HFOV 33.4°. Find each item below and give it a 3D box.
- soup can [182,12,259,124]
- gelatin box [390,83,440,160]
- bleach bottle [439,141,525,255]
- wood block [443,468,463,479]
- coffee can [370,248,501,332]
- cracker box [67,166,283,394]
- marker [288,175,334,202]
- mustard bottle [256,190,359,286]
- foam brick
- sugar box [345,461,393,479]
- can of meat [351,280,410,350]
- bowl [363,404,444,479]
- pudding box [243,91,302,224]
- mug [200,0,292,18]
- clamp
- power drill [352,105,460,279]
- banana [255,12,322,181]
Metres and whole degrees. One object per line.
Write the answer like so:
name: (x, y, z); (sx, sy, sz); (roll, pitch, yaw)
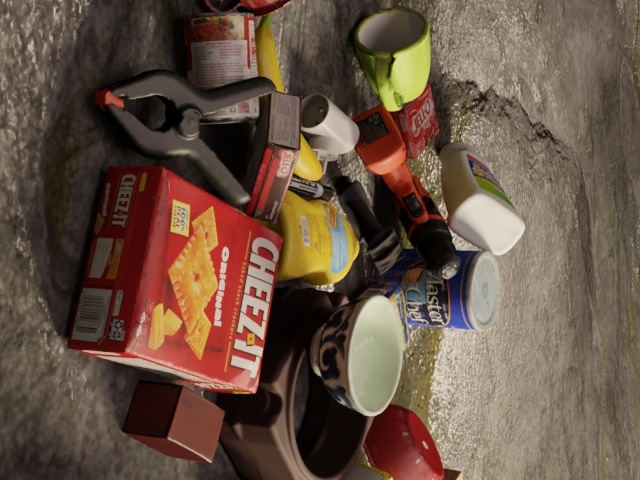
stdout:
soup can: (-0.094, -0.164, 1.018); (0.068, 0.069, 0.102); (-17, 106, -58)
gelatin box: (0.128, -0.160, 1.436); (0.089, 0.030, 0.073); (-49, 132, -48)
bleach bottle: (0.203, -0.077, 1.455); (0.102, 0.068, 0.251); (31, 22, -20)
wood block: (0.149, 0.417, 1.444); (0.090, 0.090, 0.206); (-42, 127, -51)
coffee can: (0.149, 0.062, 1.374); (0.102, 0.141, 0.103); (-5, 95, -59)
cracker box: (-0.122, 0.043, 0.978); (0.213, 0.072, 0.164); (31, 65, -57)
marker: (-0.019, -0.060, 1.201); (0.120, 0.020, 0.020); (13, 81, -59)
mustard bottle: (-0.008, 0.002, 1.182); (0.191, 0.058, 0.096); (11, 68, -60)
foam brick: (-0.133, 0.168, 0.986); (0.078, 0.051, 0.053); (46, 52, -51)
sugar box: (0.001, 0.317, 1.154); (0.176, 0.093, 0.048); (-50, 132, -30)
can of meat: (0.069, 0.109, 1.324); (0.083, 0.058, 0.102); (-38, 124, -55)
bowl: (0.108, 0.264, 1.324); (0.162, 0.055, 0.162); (55, 15, -23)
pudding box: (-0.046, -0.084, 1.058); (0.113, 0.039, 0.090); (-93, -159, -54)
mug: (-0.074, -0.271, 1.043); (0.117, 0.093, 0.081); (-44, 133, -3)
clamp: (-0.119, -0.095, 0.953); (0.171, 0.039, 0.120); (3, 89, -31)
power drill: (0.103, -0.059, 1.302); (0.187, 0.057, 0.184); (58, 5, -42)
banana: (-0.041, -0.140, 1.132); (0.069, 0.037, 0.198); (-36, 122, -36)
